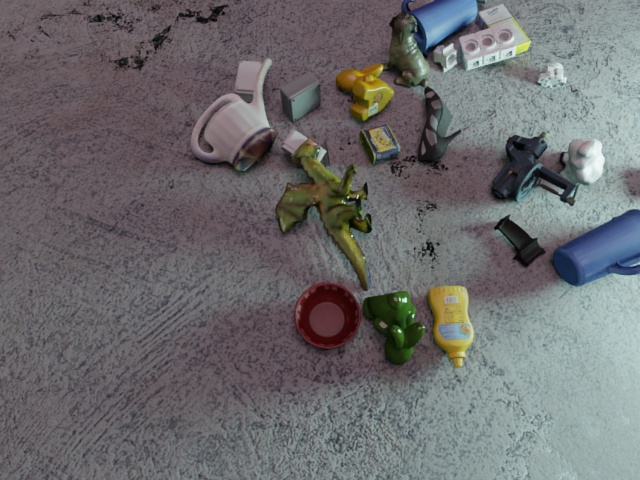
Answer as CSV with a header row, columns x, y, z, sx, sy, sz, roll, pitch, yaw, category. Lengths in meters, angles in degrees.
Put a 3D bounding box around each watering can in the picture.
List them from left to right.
x,y,z,sx,sy,sz,roll,pitch,yaw,category
-0.208,-0.338,1.446,0.348,0.103,0.226,-45,73,-1,watering can

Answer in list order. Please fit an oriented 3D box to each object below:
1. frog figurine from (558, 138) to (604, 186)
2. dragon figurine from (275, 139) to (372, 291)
x,y,z,sx,sy,sz,roll,pitch,yaw,category
0.728,-0.225,1.404,0.123,0.156,0.139,33,71,10,frog figurine
0.004,-0.068,1.345,0.242,0.122,0.412,-4,86,16,dragon figurine
